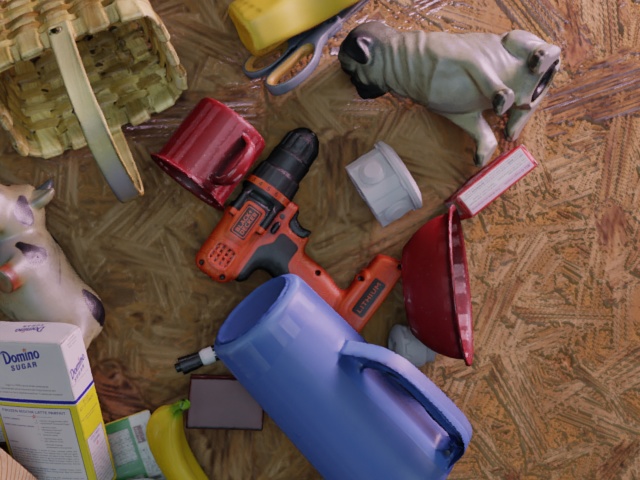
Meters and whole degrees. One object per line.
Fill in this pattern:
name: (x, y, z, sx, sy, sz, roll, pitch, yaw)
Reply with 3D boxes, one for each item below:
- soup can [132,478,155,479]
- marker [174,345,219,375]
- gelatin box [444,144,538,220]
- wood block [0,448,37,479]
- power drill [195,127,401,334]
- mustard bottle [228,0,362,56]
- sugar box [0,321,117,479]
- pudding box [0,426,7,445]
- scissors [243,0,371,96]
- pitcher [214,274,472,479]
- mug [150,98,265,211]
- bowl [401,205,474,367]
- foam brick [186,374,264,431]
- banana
soup can: (-0.179, 0.297, 1.060, 0.068, 0.068, 0.102, -8, 103, -5)
marker: (-0.093, 0.111, 1.105, 0.121, 0.020, 0.020, -21, 90, -5)
gelatin box: (0.175, -0.059, 1.101, 0.089, 0.073, 0.030, -39, 91, -4)
wood block: (-0.381, 0.221, 0.992, 0.206, 0.091, 0.090, 11, 60, 24)
power drill: (-0.007, 0.001, 1.097, 0.187, 0.057, 0.184, 36, 86, -1)
mustard bottle: (0.005, -0.254, 1.081, 0.191, 0.096, 0.058, -27, 111, -5)
sugar box: (-0.258, 0.163, 1.016, 0.093, 0.048, 0.176, 1, 114, 17)
pudding box: (-0.338, 0.151, 1.077, 0.090, 0.039, 0.113, -2, 87, -2)
scissors: (-0.006, -0.220, 1.114, 0.201, 0.096, 0.016, -54, 136, -29)
pitcher: (0.021, 0.147, 1.024, 0.149, 0.145, 0.242, -42, 105, 1)
mug: (-0.103, -0.086, 1.064, 0.093, 0.117, 0.081, 42, 80, -32)
bowl: (0.116, 0.048, 1.061, 0.055, 0.162, 0.162, -7, 89, 13)
foam brick: (-0.096, 0.165, 1.088, 0.078, 0.053, 0.051, 2, 89, -6)
banana: (-0.129, 0.232, 1.065, 0.037, 0.070, 0.198, -42, 127, -32)
